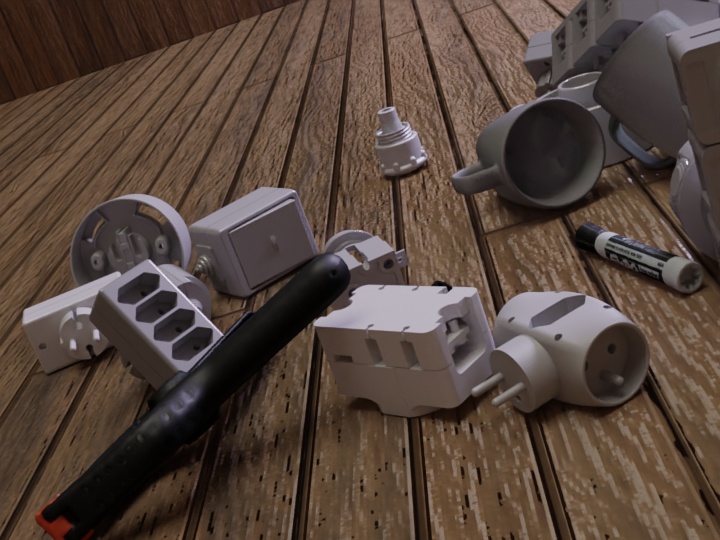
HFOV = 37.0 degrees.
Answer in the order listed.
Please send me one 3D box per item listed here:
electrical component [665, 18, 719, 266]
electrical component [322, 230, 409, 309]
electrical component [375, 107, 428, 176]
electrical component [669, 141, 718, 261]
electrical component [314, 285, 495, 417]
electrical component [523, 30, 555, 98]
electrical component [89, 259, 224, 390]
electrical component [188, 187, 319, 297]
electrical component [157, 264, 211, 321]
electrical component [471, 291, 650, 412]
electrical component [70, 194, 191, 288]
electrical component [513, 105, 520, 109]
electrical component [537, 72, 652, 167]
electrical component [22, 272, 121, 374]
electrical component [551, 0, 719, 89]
[{"bbox_3d":[0.222,-0.058,0.554,0.089,0.150,0.061,-15,19,13],"label":"electrical component"},{"bbox_3d":[0.000,0.000,0.767,0.066,0.048,0.055,-24,28,-10],"label":"electrical component"},{"bbox_3d":[0.034,-0.124,1.025,0.048,0.062,0.048,-18,20,7],"label":"electrical component"},{"bbox_3d":[0.223,-0.046,0.629,0.080,0.080,0.051,-17,15,7],"label":"electrical component"},{"bbox_3d":[0.027,0.045,0.609,0.089,0.055,0.050,1,28,44],"label":"electrical component"},{"bbox_3d":[0.191,-0.182,1.039,0.047,0.065,0.076,-5,54,36],"label":"electrical component"},{"bbox_3d":[-0.143,0.051,0.742,0.047,0.083,0.075,-38,-11,-40],"label":"electrical component"},{"bbox_3d":[-0.090,-0.021,0.877,0.096,0.061,0.061,-32,23,-29],"label":"electrical component"},{"bbox_3d":[-0.139,0.024,0.836,0.043,0.043,0.081,-27,21,-19],"label":"electrical component"},{"bbox_3d":[0.094,0.048,0.557,0.079,0.043,0.077,-28,22,-20],"label":"electrical component"},{"bbox_3d":[-0.193,-0.014,0.913,0.099,0.099,0.064,-17,14,9],"label":"electrical component"},{"bbox_3d":[0.134,-0.115,0.944,0.040,0.040,0.078,-3,27,39],"label":"electrical component"},{"bbox_3d":[0.192,-0.130,0.897,0.108,0.060,0.108,-17,20,7],"label":"electrical component"},{"bbox_3d":[-0.217,0.047,0.845,0.083,0.047,0.075,-23,20,-8],"label":"electrical component"},{"bbox_3d":[0.233,-0.200,0.929,0.089,0.061,0.150,4,-12,-10],"label":"electrical component"}]
